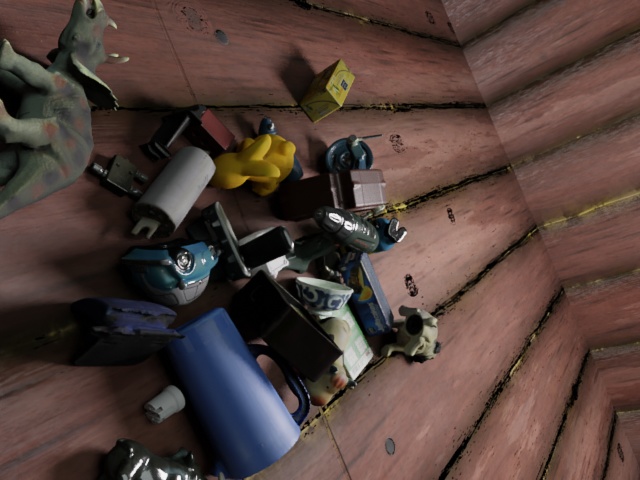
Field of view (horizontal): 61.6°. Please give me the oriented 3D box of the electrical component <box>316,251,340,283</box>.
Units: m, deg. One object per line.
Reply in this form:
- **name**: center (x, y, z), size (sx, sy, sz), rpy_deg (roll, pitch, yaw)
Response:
- **electrical component**: center (0.022, 0.049, 1.218), size (0.078, 0.045, 0.102), rpy_deg (24, 53, -42)

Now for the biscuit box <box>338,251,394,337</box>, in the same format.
- **biscuit box**: center (0.108, 0.124, 1.238), size (0.202, 0.059, 0.063), rpy_deg (66, 22, -19)

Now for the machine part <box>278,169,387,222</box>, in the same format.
- **machine part**: center (0.027, -0.094, 1.167), size (0.201, 0.202, 0.087), rpy_deg (-10, 90, -54)

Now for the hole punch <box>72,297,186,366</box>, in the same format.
- **hole punch**: center (-0.274, 0.115, 0.750), size (0.142, 0.116, 0.092), rpy_deg (19, 49, -46)

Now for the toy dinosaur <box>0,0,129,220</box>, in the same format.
- **toy dinosaur**: center (-0.384, -0.156, 0.761), size (0.192, 0.131, 0.405), rpy_deg (21, 61, -44)

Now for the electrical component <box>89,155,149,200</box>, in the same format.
- **electrical component**: center (-0.327, -0.107, 0.877), size (0.094, 0.021, 0.063), rpy_deg (34, 46, -36)

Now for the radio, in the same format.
- **radio**: center (-0.061, 0.138, 0.926), size (0.073, 0.230, 0.131), rpy_deg (-47, 113, -5)

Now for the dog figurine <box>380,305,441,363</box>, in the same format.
- **dog figurine**: center (0.259, 0.237, 1.318), size (0.190, 0.172, 0.121), rpy_deg (20, 67, -37)

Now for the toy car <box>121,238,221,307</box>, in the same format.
- **toy car**: center (-0.231, 0.053, 0.857), size (0.161, 0.109, 0.102), rpy_deg (-16, 108, -65)

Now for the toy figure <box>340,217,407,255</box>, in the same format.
- **toy figure**: center (0.116, -0.003, 1.253), size (0.089, 0.180, 0.082), rpy_deg (-28, 97, -33)

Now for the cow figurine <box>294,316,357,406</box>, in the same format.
- **cow figurine**: center (0.015, 0.232, 1.037), size (0.085, 0.127, 0.195), rpy_deg (45, 38, -23)

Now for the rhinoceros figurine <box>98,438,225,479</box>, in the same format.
- **rhinoceros figurine**: center (-0.214, 0.337, 0.738), size (0.190, 0.073, 0.112), rpy_deg (40, 33, -30)

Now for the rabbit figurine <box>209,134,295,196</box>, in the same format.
- **rabbit figurine**: center (-0.136, -0.141, 1.055), size (0.173, 0.162, 0.121), rpy_deg (-20, 99, -37)

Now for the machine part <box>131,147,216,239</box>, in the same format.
- **machine part**: center (-0.247, -0.085, 0.920), size (0.079, 0.079, 0.243), rpy_deg (48, 39, -24)

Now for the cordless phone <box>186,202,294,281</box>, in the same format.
- **cordless phone**: center (-0.133, -0.011, 0.933), size (0.089, 0.184, 0.146), rpy_deg (-23, 90, -50)

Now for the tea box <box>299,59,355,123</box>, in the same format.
- **tea box**: center (0.021, -0.395, 1.421), size (0.068, 0.098, 0.170), rpy_deg (46, 41, -25)

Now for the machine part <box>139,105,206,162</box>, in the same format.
- **machine part**: center (-0.265, -0.199, 0.973), size (0.139, 0.084, 0.039), rpy_deg (-62, 145, -34)

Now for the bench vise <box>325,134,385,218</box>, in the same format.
- **bench vise**: center (0.087, -0.170, 1.314), size (0.240, 0.129, 0.223), rpy_deg (86, -15, -71)

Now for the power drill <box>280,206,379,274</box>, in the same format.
- **power drill**: center (-0.002, -0.003, 1.081), size (0.232, 0.207, 0.086), rpy_deg (13, 54, -51)

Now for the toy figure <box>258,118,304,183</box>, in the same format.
- **toy figure**: center (-0.093, -0.197, 1.193), size (0.058, 0.064, 0.154), rpy_deg (-44, 108, -36)
